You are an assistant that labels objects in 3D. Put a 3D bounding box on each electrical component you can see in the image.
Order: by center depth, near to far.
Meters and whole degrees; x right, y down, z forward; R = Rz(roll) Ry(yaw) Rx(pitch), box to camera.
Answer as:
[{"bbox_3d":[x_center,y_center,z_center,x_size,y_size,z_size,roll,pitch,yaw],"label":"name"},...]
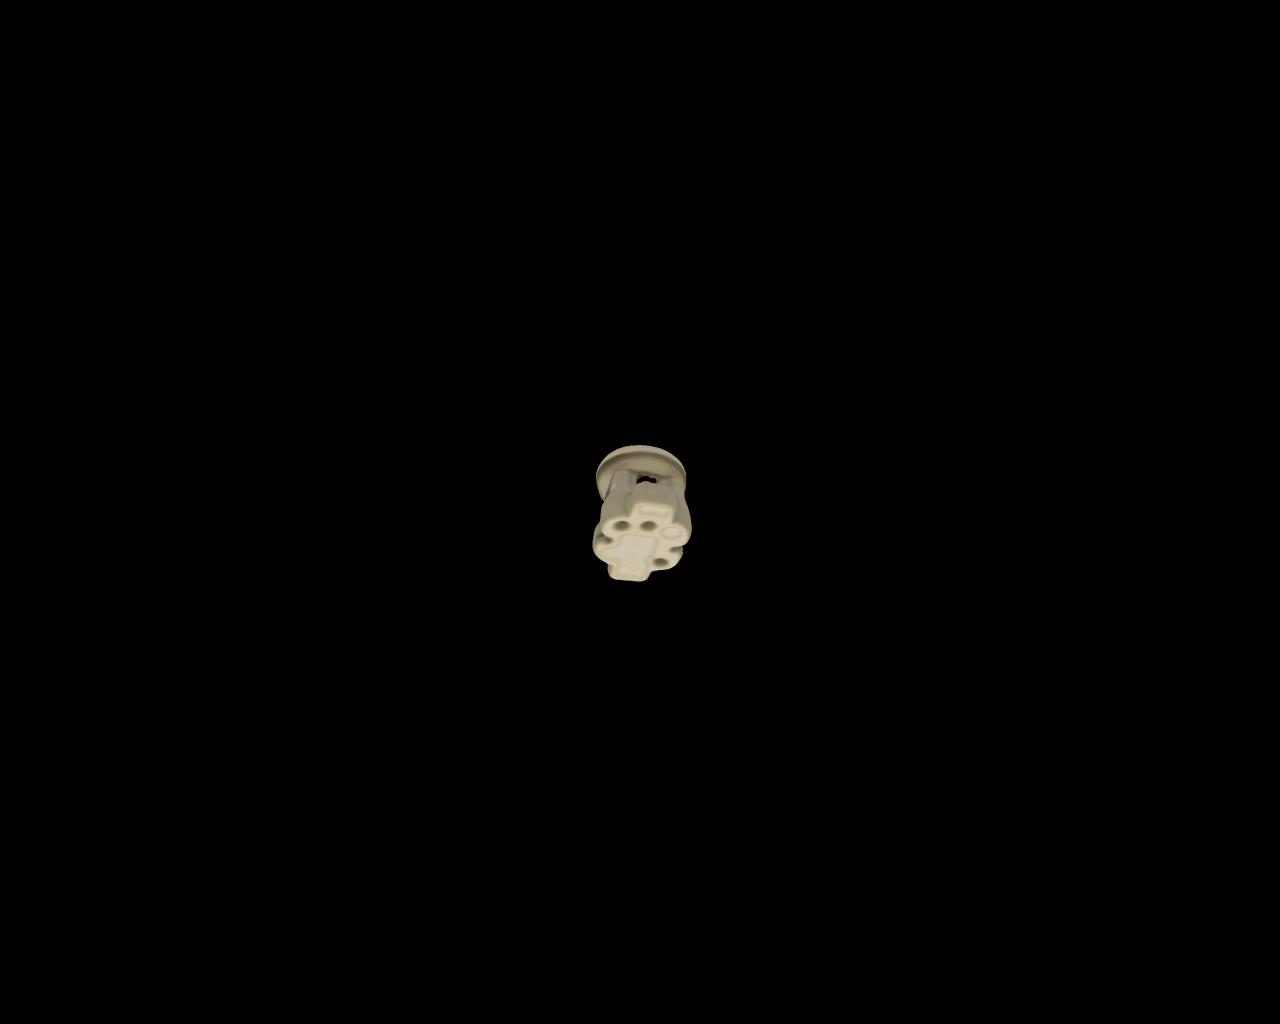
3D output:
[{"bbox_3d":[0.001,-0.003,0.650,0.058,0.057,0.078,8,-39,-10],"label":"electrical component"}]
